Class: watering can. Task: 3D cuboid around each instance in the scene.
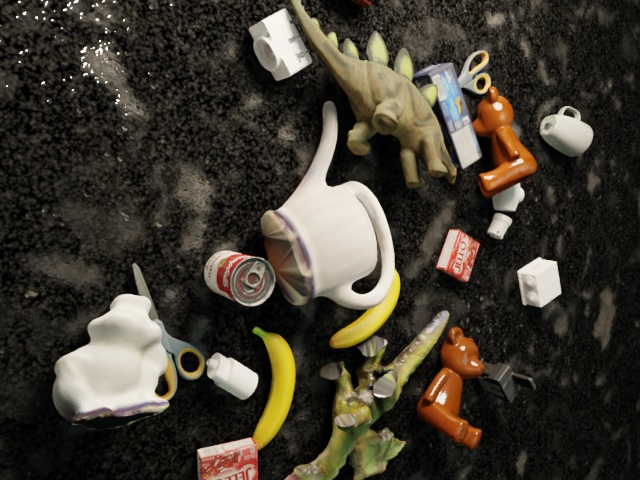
[{"bbox_3d":[0.003,-0.042,0.830,0.226,0.103,0.347,-21,91,-31],"label":"watering can"}]

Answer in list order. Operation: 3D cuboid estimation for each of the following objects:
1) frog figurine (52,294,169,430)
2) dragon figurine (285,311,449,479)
[{"bbox_3d":[-0.269,0.155,0.667,0.137,0.120,0.162,-2,60,-25],"label":"frog figurine"},{"bbox_3d":[0.104,0.313,0.929,0.414,0.123,0.238,-25,124,-28],"label":"dragon figurine"}]
